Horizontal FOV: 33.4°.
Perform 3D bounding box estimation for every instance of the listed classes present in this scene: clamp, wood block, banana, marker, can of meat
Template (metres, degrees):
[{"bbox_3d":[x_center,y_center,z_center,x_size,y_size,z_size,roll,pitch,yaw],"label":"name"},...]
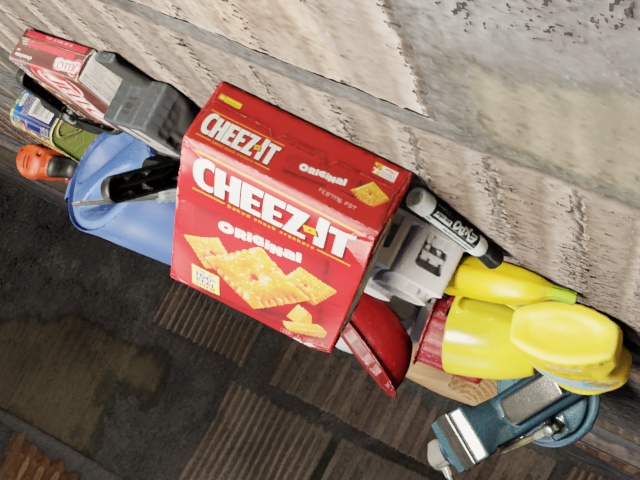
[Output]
[{"bbox_3d":[-0.134,-0.065,1.024,0.164,0.036,0.210,-5,-169,-15],"label":"clamp"},{"bbox_3d":[0.194,0.173,1.483,0.090,0.091,0.206,29,172,-12],"label":"wood block"},{"bbox_3d":[0.146,0.040,0.973,0.069,0.037,0.198,31,171,-23],"label":"banana"},{"bbox_3d":[0.111,-0.007,0.852,0.121,0.020,0.020,34,170,-40],"label":"marker"},{"bbox_3d":[-0.275,-0.148,1.154,0.120,0.039,0.172,35,171,-18],"label":"clamp"},{"bbox_3d":[-0.313,-0.136,1.294,0.084,0.057,0.102,25,173,32],"label":"can of meat"}]

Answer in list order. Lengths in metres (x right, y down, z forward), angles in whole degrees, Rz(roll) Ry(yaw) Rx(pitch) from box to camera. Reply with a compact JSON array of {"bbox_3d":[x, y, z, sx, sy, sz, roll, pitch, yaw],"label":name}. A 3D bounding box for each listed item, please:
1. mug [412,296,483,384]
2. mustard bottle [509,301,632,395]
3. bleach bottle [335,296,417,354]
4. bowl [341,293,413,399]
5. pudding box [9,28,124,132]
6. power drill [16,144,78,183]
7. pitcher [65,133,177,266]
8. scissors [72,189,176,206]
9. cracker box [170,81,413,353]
[{"bbox_3d":[0.163,0.108,1.229,0.081,0.093,0.117,21,136,10],"label":"mug"},{"bbox_3d":[0.244,0.109,1.011,0.096,0.058,0.191,6,164,24],"label":"mustard bottle"},{"bbox_3d":[0.078,0.096,1.415,0.068,0.102,0.251,19,167,-9],"label":"bleach bottle"},{"bbox_3d":[0.060,0.106,1.254,0.162,0.055,0.162,52,172,10],"label":"bowl"},{"bbox_3d":[-0.215,-0.143,0.980,0.090,0.039,0.113,22,170,31],"label":"pudding box"},{"bbox_3d":[-0.275,-0.084,1.404,0.188,0.057,0.184,17,-168,24],"label":"power drill"},{"bbox_3d":[-0.170,-0.029,1.254,0.242,0.145,0.149,30,-164,-43],"label":"pitcher"},{"bbox_3d":[-0.144,-0.050,1.099,0.201,0.016,0.096,-5,175,-33],"label":"scissors"},{"bbox_3d":[-0.033,-0.008,0.867,0.164,0.072,0.214,26,149,5],"label":"cracker box"}]
